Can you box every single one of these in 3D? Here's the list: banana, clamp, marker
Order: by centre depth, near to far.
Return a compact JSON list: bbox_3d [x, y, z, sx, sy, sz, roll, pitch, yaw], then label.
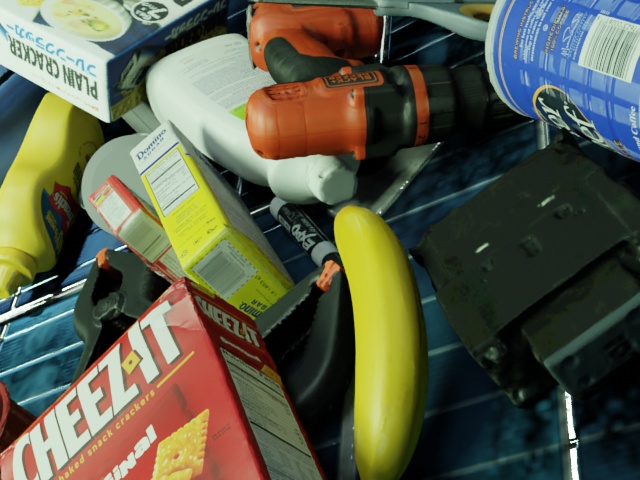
[{"bbox_3d":[0.029,0.049,0.577,0.070,0.037,0.198,-38,40,42],"label":"banana"},{"bbox_3d":[-0.046,0.105,0.635,0.165,0.036,0.210,7,62,47],"label":"clamp"},{"bbox_3d":[-0.005,0.001,0.720,0.020,0.020,0.121,-43,35,0],"label":"marker"},{"bbox_3d":[-0.151,0.067,0.778,0.120,0.039,0.172,-37,31,-2],"label":"clamp"}]

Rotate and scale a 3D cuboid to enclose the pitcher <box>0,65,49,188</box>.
[{"bbox_3d":[-0.279,-0.145,1.042,0.242,0.145,0.149,-50,37,-15],"label":"pitcher"}]

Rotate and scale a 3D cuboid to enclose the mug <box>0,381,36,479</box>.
[{"bbox_3d":[-0.220,0.151,0.717,0.117,0.081,0.093,14,63,50],"label":"mug"}]

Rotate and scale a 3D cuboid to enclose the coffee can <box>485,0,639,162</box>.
[{"bbox_3d":[0.172,-0.098,0.578,0.103,0.102,0.140,-46,35,-4],"label":"coffee can"}]

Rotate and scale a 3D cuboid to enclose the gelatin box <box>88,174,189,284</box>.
[{"bbox_3d":[-0.120,-0.001,0.773,0.030,0.089,0.073,-47,35,-1],"label":"gelatin box"}]

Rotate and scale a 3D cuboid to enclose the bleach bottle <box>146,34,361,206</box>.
[{"bbox_3d":[-0.047,-0.084,0.802,0.102,0.068,0.251,-26,34,-13],"label":"bleach bottle"}]

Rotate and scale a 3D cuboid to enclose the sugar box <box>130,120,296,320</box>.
[{"bbox_3d":[-0.072,-0.008,0.732,0.048,0.093,0.176,-41,34,1],"label":"sugar box"}]

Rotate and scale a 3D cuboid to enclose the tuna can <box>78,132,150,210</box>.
[{"bbox_3d":[-0.164,-0.049,0.916,0.086,0.033,0.086,-26,38,22],"label":"tuna can"}]

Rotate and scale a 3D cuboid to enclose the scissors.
[{"bbox_3d":[0.060,-0.153,0.719,0.201,0.016,0.096,-8,35,-18],"label":"scissors"}]

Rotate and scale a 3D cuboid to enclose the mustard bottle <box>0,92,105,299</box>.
[{"bbox_3d":[-0.242,-0.031,0.922,0.058,0.096,0.191,9,52,6],"label":"mustard bottle"}]

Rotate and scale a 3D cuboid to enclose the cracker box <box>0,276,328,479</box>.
[{"bbox_3d":[-0.083,0.143,0.550,0.164,0.072,0.214,-43,37,10],"label":"cracker box"}]

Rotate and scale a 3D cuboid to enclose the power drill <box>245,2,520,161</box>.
[{"bbox_3d":[0.030,-0.118,0.729,0.184,0.057,0.188,-7,30,-10],"label":"power drill"}]
